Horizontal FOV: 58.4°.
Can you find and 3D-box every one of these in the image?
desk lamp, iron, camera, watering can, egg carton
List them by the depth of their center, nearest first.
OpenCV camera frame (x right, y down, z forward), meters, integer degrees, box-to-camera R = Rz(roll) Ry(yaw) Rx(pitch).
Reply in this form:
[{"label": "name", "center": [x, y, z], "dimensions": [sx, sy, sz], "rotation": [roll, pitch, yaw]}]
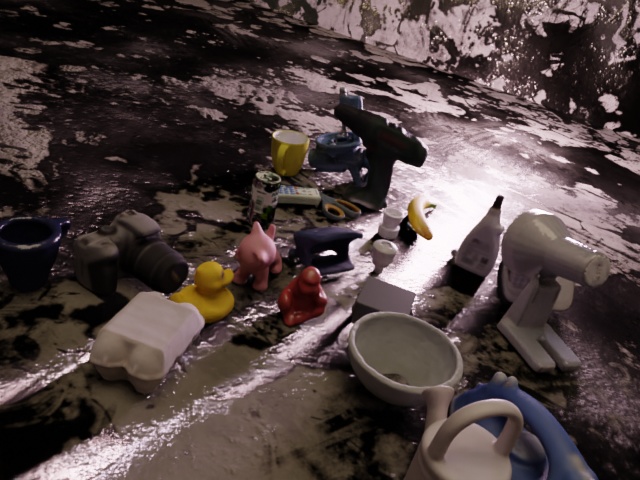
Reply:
[{"label": "watering can", "center": [0.149, 0.237, 0.621], "dimensions": [0.101, 0.194, 0.172], "rotation": [-8, 37, -34]}, {"label": "iron", "center": [0.244, 0.248, 0.697], "dimensions": [0.119, 0.141, 0.257], "rotation": [1, 32, -22]}, {"label": "egg carton", "center": [-0.227, 0.131, 0.762], "dimensions": [0.107, 0.069, 0.150], "rotation": [18, 30, 7]}, {"label": "camera", "center": [-0.282, 0.024, 0.887], "dimensions": [0.136, 0.101, 0.143], "rotation": [30, 33, 25]}, {"label": "desk lamp", "center": [0.389, 0.079, 0.973], "dimensions": [0.118, 0.213, 0.202], "rotation": [1, 33, -22]}]

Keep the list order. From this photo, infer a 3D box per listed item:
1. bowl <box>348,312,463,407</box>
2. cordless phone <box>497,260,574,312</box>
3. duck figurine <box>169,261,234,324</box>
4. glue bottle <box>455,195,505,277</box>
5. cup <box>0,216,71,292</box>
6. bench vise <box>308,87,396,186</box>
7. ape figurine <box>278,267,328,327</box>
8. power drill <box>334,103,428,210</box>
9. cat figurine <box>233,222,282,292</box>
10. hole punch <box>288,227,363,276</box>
[{"label": "bowl", "center": [0.114, 0.182, 0.820], "dimensions": [0.167, 0.075, 0.167], "rotation": [11, 30, -6]}, {"label": "cordless phone", "center": [0.425, 0.040, 1.083], "dimensions": [0.148, 0.185, 0.094], "rotation": [9, 30, -8]}, {"label": "duck figurine", "center": [-0.175, 0.073, 0.866], "dimensions": [0.105, 0.086, 0.077], "rotation": [-11, 38, -37]}, {"label": "glue bottle", "center": [0.332, -0.013, 1.143], "dimensions": [0.078, 0.173, 0.037], "rotation": [26, 32, 19]}, {"label": "cup", "center": [-0.418, 0.020, 0.841], "dimensions": [0.091, 0.095, 0.118], "rotation": [25, 32, 18]}, {"label": "bench vise", "center": [0.088, -0.253, 1.395], "dimensions": [0.207, 0.220, 0.121], "rotation": [9, 30, -9]}, {"label": "ape figurine", "center": [-0.024, 0.083, 0.908], "dimensions": [0.078, 0.092, 0.076], "rotation": [14, 30, 0]}, {"label": "power drill", "center": [0.120, -0.184, 1.303], "dimensions": [0.229, 0.208, 0.076], "rotation": [18, 30, 6]}, {"label": "cat figurine", "center": [-0.100, 0.019, 0.958], "dimensions": [0.067, 0.118, 0.128], "rotation": [19, 30, 8]}, {"label": "hole punch", "center": [0.010, 0.004, 1.058], "dimensions": [0.109, 0.091, 0.100], "rotation": [-8, 37, -34]}]
